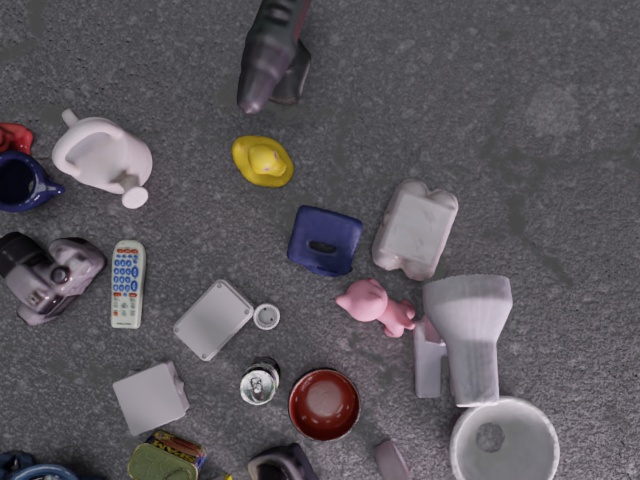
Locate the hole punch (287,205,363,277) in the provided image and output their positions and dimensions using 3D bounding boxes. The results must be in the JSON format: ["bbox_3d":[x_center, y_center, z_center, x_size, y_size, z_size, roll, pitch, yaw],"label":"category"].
[{"bbox_3d":[0.008,0.003,0.888,0.108,0.091,0.101,15,88,0],"label":"hole punch"}]

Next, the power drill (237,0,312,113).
[{"bbox_3d":[-0.061,-0.272,0.836,0.075,0.208,0.230,16,89,1],"label":"power drill"}]

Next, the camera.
[{"bbox_3d":[-0.432,0.041,0.880,0.137,0.101,0.143,44,89,1],"label":"camera"}]

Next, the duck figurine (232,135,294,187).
[{"bbox_3d":[-0.092,-0.128,0.893,0.104,0.086,0.077,32,89,1],"label":"duck figurine"}]

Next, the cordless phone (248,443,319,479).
[{"bbox_3d":[-0.049,0.388,0.831,0.094,0.185,0.147,-33,89,-1],"label":"cordless phone"}]

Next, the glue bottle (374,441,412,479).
[{"bbox_3d":[0.116,0.356,0.838,0.037,0.173,0.078,-32,89,-1],"label":"glue bottle"}]

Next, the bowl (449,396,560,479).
[{"bbox_3d":[0.276,0.317,0.889,0.167,0.074,0.167,0,89,0],"label":"bowl"}]

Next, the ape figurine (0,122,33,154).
[{"bbox_3d":[-0.492,-0.153,0.889,0.078,0.092,0.076,-39,89,-1],"label":"ape figurine"}]

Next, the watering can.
[{"bbox_3d":[-0.316,-0.124,0.838,0.173,0.194,0.101,28,89,1],"label":"watering can"}]

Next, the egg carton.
[{"bbox_3d":[0.148,-0.017,0.900,0.107,0.069,0.150,20,89,0],"label":"egg carton"}]

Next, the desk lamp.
[{"bbox_3d":[0.203,0.147,0.824,0.118,0.213,0.203,-2,88,0],"label":"desk lamp"}]

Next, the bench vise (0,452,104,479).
[{"bbox_3d":[-0.438,0.388,0.812,0.207,0.219,0.121,-5,88,0],"label":"bench vise"}]

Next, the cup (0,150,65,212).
[{"bbox_3d":[-0.441,-0.084,0.886,0.117,0.095,0.092,8,88,0],"label":"cup"}]

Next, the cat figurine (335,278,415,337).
[{"bbox_3d":[0.088,0.102,0.872,0.128,0.117,0.067,30,89,1],"label":"cat figurine"}]
